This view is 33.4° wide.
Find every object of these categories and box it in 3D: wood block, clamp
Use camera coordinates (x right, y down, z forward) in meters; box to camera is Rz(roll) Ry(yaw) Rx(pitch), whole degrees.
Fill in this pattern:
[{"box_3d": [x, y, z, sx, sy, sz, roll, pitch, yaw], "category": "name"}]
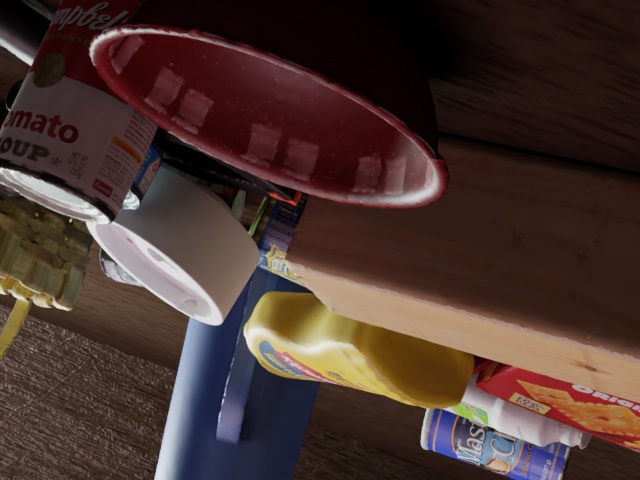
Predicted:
[{"box_3d": [0.100, 0.012, 0.545, 0.206, 0.090, 0.090, 15, 165, 24], "category": "wood block"}, {"box_3d": [-0.105, -0.076, 0.619, 0.210, 0.036, 0.164, 22, 167, 4], "category": "clamp"}]

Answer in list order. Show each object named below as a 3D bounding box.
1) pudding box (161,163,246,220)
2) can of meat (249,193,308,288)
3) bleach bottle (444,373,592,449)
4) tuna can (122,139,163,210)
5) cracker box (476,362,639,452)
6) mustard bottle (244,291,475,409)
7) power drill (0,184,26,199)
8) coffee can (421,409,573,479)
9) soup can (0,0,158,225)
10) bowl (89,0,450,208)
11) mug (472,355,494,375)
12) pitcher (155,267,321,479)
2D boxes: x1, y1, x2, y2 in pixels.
[{"box_3d": [-0.100, -0.036, 0.769, 0.090, 0.039, 0.113, 20, 169, -2], "category": "pudding box"}, {"box_3d": [-0.005, 0.001, 0.732, 0.084, 0.057, 0.102, 24, 166, -6], "category": "can of meat"}, {"box_3d": [0.122, 0.124, 0.941, 0.251, 0.068, 0.102, 20, 166, 33], "category": "bleach bottle"}, {"box_3d": [-0.132, -0.053, 0.599, 0.086, 0.033, 0.086, 24, 165, 7], "category": "tuna can"}, {"box_3d": [0.213, 0.089, 0.717, 0.164, 0.072, 0.214, 21, 166, -1], "category": "cracker box"}, {"box_3d": [0.007, 0.069, 0.720, 0.096, 0.058, 0.192, 30, 164, -33], "category": "mustard bottle"}, {"box_3d": [-0.302, -0.064, 0.739, 0.184, 0.057, 0.187, 26, -163, 3], "category": "power drill"}, {"box_3d": [0.183, 0.180, 1.059, 0.140, 0.103, 0.102, 17, 166, 17], "category": "coffee can"}, {"box_3d": [-0.112, -0.067, 0.524, 0.068, 0.102, 0.068, 20, 167, 5], "category": "soup can"}, {"box_3d": [-0.013, -0.071, 0.458, 0.162, 0.055, 0.162, 20, 167, 5], "category": "bowl"}, {"box_3d": [0.079, 0.053, 0.774, 0.117, 0.093, 0.082, 57, 161, 5], "category": "mug"}, {"box_3d": [-0.064, 0.124, 0.902, 0.145, 0.243, 0.149, 3, 164, 44], "category": "pitcher"}]
